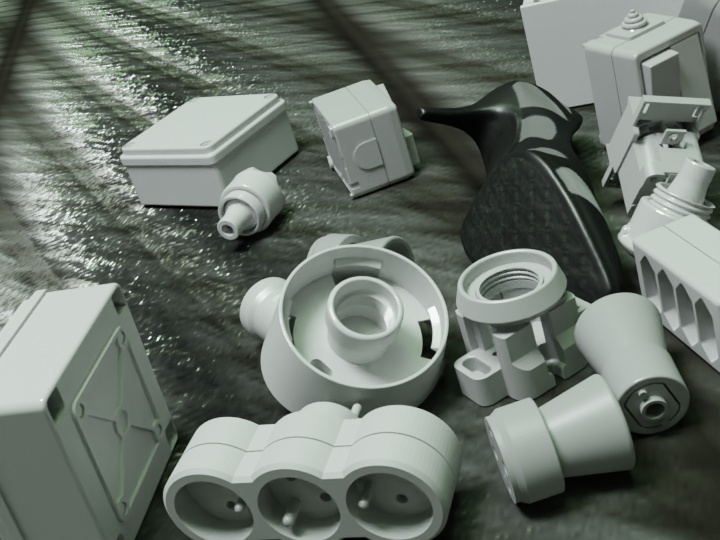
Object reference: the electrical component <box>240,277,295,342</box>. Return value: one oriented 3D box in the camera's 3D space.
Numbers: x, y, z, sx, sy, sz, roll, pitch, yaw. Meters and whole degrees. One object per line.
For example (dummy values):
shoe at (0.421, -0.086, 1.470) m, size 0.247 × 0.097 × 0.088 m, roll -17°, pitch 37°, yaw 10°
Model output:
electrical component at (-0.045, 0.031, 0.650) m, size 0.040 × 0.040 × 0.046 m, roll -31°, pitch 36°, yaw -23°

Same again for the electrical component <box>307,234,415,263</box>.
electrical component at (0.000, 0.000, 0.672) m, size 0.055 × 0.045 × 0.045 m, roll 4°, pitch 35°, yaw 36°

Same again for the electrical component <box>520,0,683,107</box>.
electrical component at (0.211, -0.189, 0.845) m, size 0.150 × 0.089 × 0.061 m, roll -8°, pitch 29°, yaw 18°

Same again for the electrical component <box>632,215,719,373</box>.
electrical component at (0.194, 0.005, 0.544) m, size 0.076 × 0.047 × 0.083 m, roll -22°, pitch 28°, yaw -7°

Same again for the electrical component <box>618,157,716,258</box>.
electrical component at (0.176, -0.031, 0.598) m, size 0.048 × 0.062 × 0.048 m, roll 19°, pitch 19°, yaw -7°

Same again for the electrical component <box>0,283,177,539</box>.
electrical component at (-0.145, 0.079, 0.545) m, size 0.056 × 0.108 × 0.108 m, roll -8°, pitch 29°, yaw 13°

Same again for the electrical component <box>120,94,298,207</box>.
electrical component at (-0.128, -0.103, 0.923) m, size 0.109 × 0.056 × 0.108 m, roll 4°, pitch 34°, yaw 35°

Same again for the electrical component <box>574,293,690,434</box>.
electrical component at (0.132, 0.046, 0.514) m, size 0.044 × 0.044 × 0.065 m, roll -15°, pitch 32°, yaw 5°

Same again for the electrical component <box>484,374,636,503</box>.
electrical component at (0.088, 0.076, 0.480) m, size 0.055 × 0.045 × 0.045 m, roll -19°, pitch 27°, yaw -1°

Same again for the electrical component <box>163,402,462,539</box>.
electrical component at (-0.019, 0.088, 0.513) m, size 0.138 × 0.052 × 0.073 m, roll -7°, pitch 30°, yaw 21°

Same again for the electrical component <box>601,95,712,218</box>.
electrical component at (0.182, -0.066, 0.656) m, size 0.042 × 0.081 × 0.063 m, roll 1°, pitch 55°, yaw -7°

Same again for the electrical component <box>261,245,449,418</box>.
electrical component at (-0.002, 0.036, 0.580) m, size 0.099 × 0.064 × 0.099 m, roll 5°, pitch 54°, yaw -7°

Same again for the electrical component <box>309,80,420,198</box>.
electrical component at (0.003, -0.108, 0.850) m, size 0.061 × 0.061 × 0.096 m, roll -21°, pitch 28°, yaw -5°

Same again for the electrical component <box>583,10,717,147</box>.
electrical component at (0.200, -0.131, 0.737) m, size 0.062 × 0.096 × 0.061 m, roll -28°, pitch 30°, yaw -18°

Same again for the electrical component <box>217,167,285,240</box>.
electrical component at (-0.086, -0.046, 0.809) m, size 0.043 × 0.043 × 0.062 m, roll -3°, pitch 33°, yaw 27°

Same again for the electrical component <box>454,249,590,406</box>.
electrical component at (0.083, 0.026, 0.562) m, size 0.078 × 0.057 × 0.058 m, roll -28°, pitch 29°, yaw -19°

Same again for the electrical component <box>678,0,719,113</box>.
electrical component at (0.258, -0.161, 0.754) m, size 0.054 × 0.095 × 0.059 m, roll -31°, pitch 61°, yaw -24°
